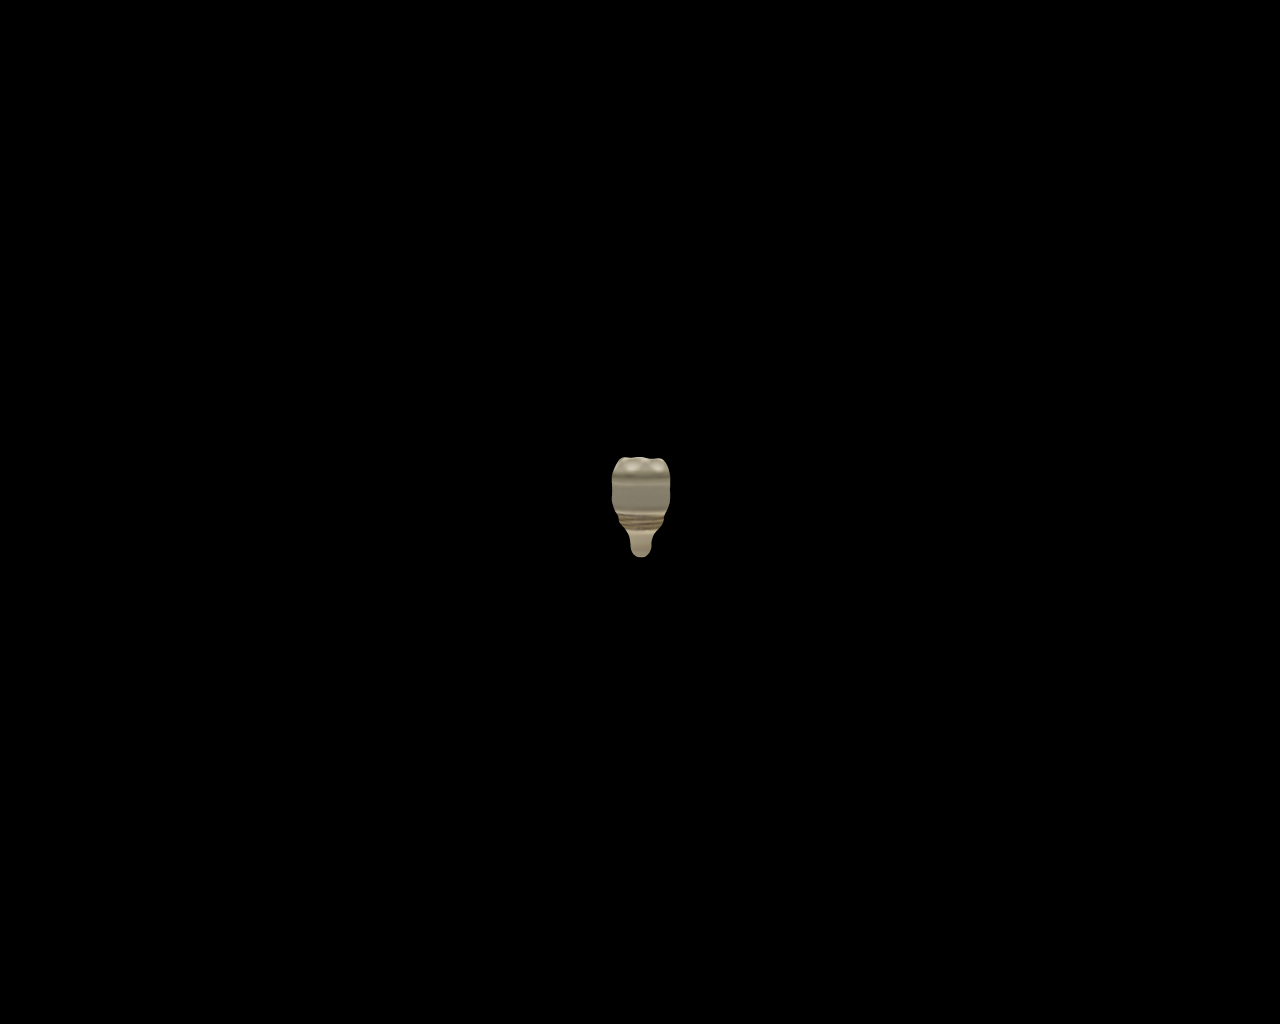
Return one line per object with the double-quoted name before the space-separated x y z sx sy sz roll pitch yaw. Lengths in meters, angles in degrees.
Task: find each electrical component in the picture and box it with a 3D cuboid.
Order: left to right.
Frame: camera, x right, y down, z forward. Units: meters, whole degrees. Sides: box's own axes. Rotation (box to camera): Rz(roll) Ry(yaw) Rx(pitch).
"electrical component" 0.001 -0.003 0.650 0.035 0.061 0.035 0 4 0
